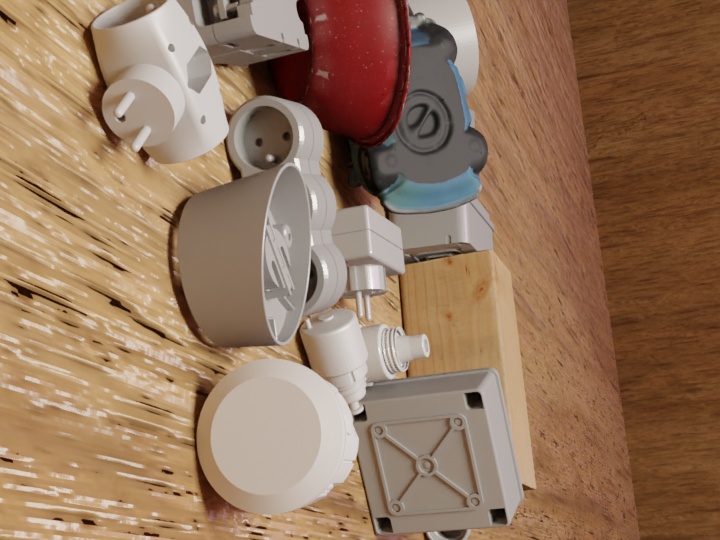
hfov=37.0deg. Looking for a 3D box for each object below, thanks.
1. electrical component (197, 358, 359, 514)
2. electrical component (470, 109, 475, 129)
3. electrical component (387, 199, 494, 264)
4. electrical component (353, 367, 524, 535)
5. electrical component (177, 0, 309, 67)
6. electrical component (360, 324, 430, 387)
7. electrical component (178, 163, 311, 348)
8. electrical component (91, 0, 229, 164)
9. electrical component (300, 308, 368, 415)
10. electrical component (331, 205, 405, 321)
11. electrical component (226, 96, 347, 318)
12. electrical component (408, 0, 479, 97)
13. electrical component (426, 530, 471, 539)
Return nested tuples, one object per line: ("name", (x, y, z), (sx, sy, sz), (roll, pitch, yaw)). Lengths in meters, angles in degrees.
("electrical component", (-0.042, 0.089, 0.576), (0.051, 0.080, 0.080), (36, 47, -72))
("electrical component", (0.052, -0.122, 0.994), (0.076, 0.083, 0.047), (24, 48, -22))
("electrical component", (0.077, -0.035, 1.003), (0.113, 0.078, 0.057), (36, 50, -65))
("electrical component", (0.057, 0.136, 0.804), (0.056, 0.109, 0.108), (-34, 113, -67))
("electrical component", (-0.075, -0.153, 0.638), (0.089, 0.056, 0.050), (-15, 95, -72))
("electrical component", (0.020, 0.061, 0.805), (0.048, 0.062, 0.048), (-10, 90, -72))
("electrical component", (-0.058, -0.006, 0.601), (0.099, 0.064, 0.099), (-10, 90, -72))
("electrical component", (-0.104, -0.087, 0.537), (0.079, 0.043, 0.077), (-75, 149, -53))
("electrical component", (-0.014, 0.063, 0.737), (0.040, 0.040, 0.078), (-61, 138, -62))
("electrical component", (0.000, 0.000, 0.800), (0.083, 0.047, 0.075), (27, 56, -68))
("electrical component", (-0.040, -0.040, 0.691), (0.074, 0.052, 0.138), (-10, 90, -72))
("electrical component", (0.052, -0.197, 0.939), (0.108, 0.060, 0.108), (164, -90, -73))
("electrical component", (0.079, 0.219, 0.940), (0.046, 0.040, 0.040), (17, 65, -77))
